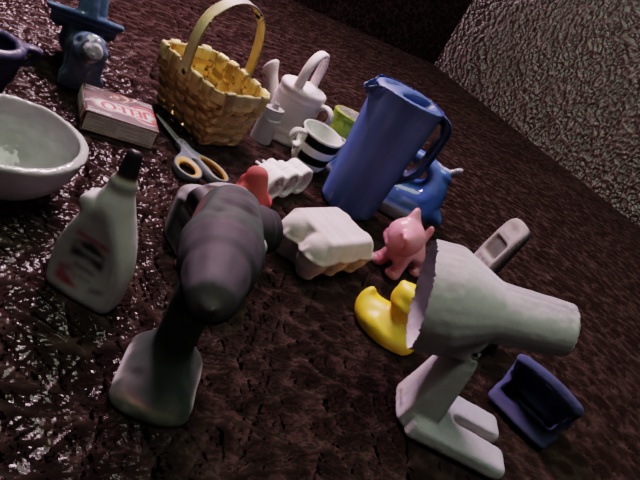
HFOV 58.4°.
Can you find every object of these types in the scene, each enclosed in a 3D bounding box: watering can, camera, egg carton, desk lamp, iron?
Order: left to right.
[{"bbox_3d":[-0.102,-0.010,0.717,0.137,0.100,0.142,1,39,-44],"label":"camera"},{"bbox_3d":[-0.045,-0.300,1.166,0.173,0.194,0.101,26,27,-9],"label":"watering can"},{"bbox_3d":[0.008,0.003,0.841,0.151,0.069,0.107,-7,45,-51],"label":"egg carton"},{"bbox_3d":[0.150,-0.137,1.145,0.258,0.141,0.118,28,27,-5],"label":"iron"},{"bbox_3d":[0.165,0.125,0.634,0.203,0.213,0.118,28,27,-5],"label":"desk lamp"}]

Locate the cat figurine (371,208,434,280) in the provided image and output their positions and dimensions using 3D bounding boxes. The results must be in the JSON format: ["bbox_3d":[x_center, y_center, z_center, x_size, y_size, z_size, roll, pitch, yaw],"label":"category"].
[{"bbox_3d":[0.143,0.002,0.926,0.128,0.117,0.067,-6,44,-50],"label":"cat figurine"}]

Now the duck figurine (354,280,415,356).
[{"bbox_3d":[0.103,0.092,0.768,0.104,0.086,0.078,41,28,20],"label":"duck figurine"}]

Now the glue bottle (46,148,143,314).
[{"bbox_3d":[-0.201,-0.013,0.540,0.078,0.173,0.037,30,27,-2],"label":"glue bottle"}]

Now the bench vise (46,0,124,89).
[{"bbox_3d":[-0.357,-0.361,0.924,0.122,0.219,0.207,-5,43,-49],"label":"bench vise"}]

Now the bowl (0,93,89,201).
[{"bbox_3d":[-0.351,-0.093,0.635,0.168,0.074,0.167,24,27,-13],"label":"bowl"}]

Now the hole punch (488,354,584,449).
[{"bbox_3d":[0.297,0.204,0.769,0.108,0.091,0.101,45,30,26],"label":"hole punch"}]

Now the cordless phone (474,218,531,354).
[{"bbox_3d":[0.263,0.066,0.864,0.094,0.185,0.147,15,31,-28],"label":"cordless phone"}]

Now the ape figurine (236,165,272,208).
[{"bbox_3d":[-0.100,-0.066,0.824,0.078,0.092,0.076,21,28,-19],"label":"ape figurine"}]

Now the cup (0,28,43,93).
[{"bbox_3d":[-0.432,-0.224,0.753,0.091,0.095,0.118,43,29,23],"label":"cup"}]

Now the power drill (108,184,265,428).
[{"bbox_3d":[-0.105,0.055,0.484,0.076,0.208,0.229,23,28,-14],"label":"power drill"}]
